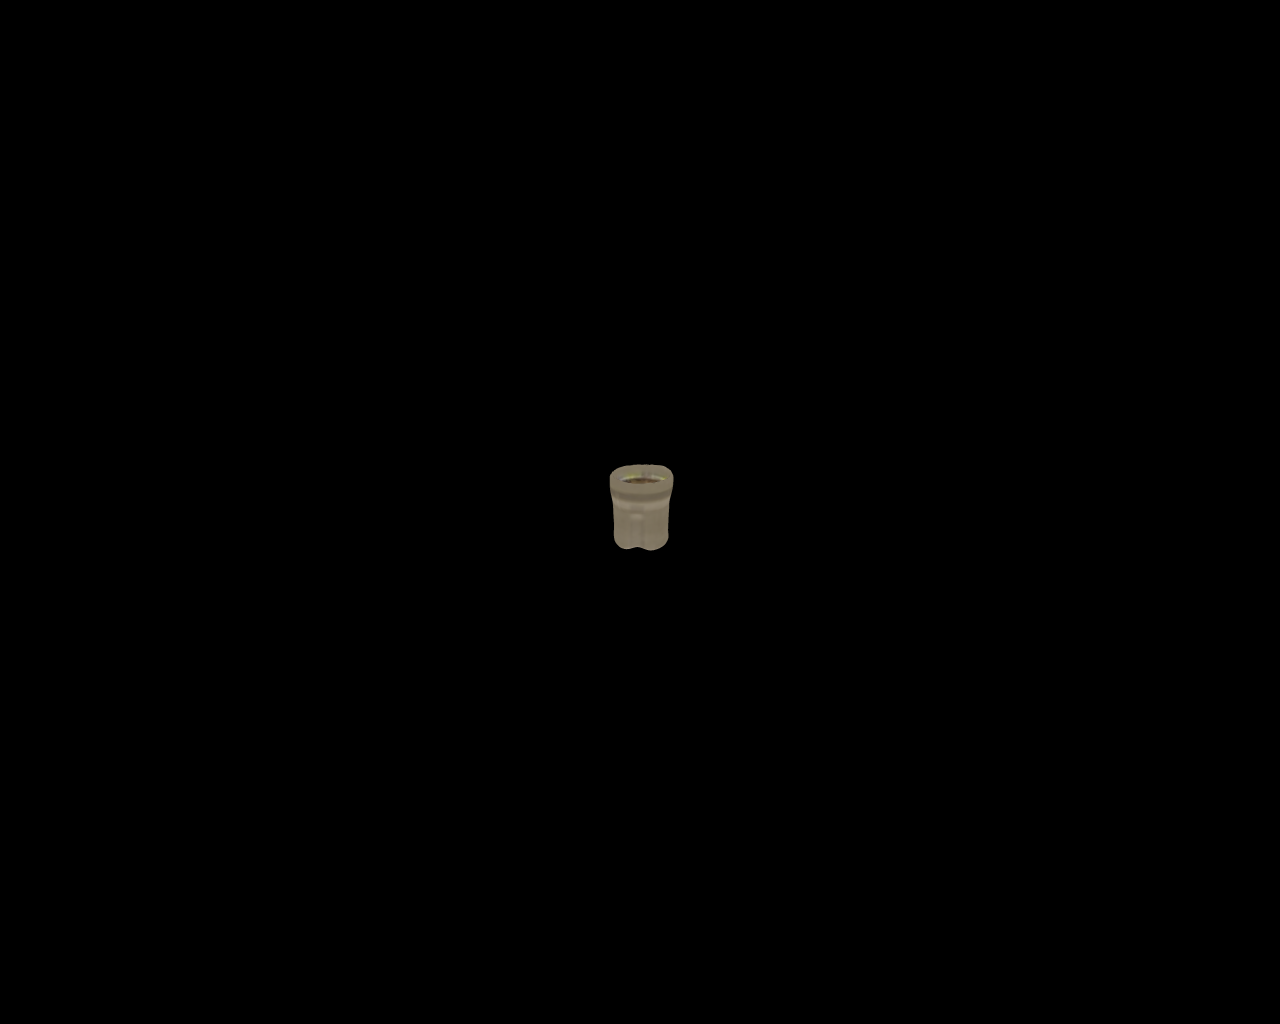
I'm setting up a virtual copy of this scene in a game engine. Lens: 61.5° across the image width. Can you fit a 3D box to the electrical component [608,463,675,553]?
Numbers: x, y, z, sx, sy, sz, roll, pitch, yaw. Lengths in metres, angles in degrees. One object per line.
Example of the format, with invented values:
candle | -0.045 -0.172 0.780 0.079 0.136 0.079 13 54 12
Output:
electrical component | 0.001 -0.003 0.650 0.040 0.046 0.040 0 19 0
